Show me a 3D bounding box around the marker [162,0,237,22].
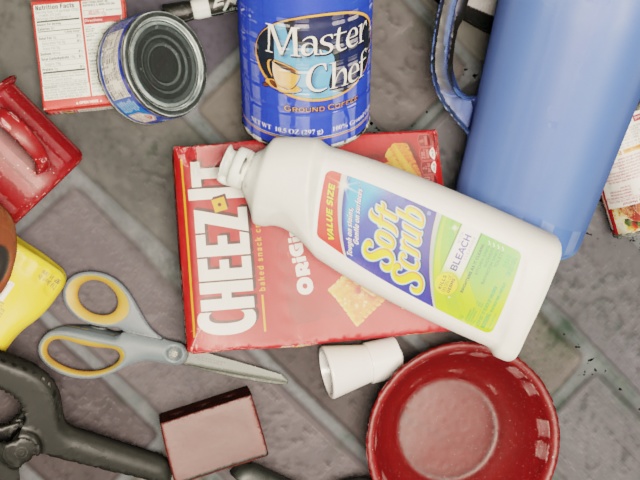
[{"bbox_3d":[-0.073,-0.194,0.868,0.121,0.020,0.020,-14,93,-7],"label":"marker"}]

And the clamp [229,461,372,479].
[{"bbox_3d":[0.003,0.226,0.876,0.171,0.039,0.120,-11,109,-12],"label":"clamp"}]

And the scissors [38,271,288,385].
[{"bbox_3d":[-0.126,0.073,0.870,0.201,0.016,0.096,0,91,-7],"label":"scissors"}]

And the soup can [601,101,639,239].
[{"bbox_3d":[0.262,-0.060,0.890,0.068,0.068,0.102,-20,93,-7],"label":"soup can"}]

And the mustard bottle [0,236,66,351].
[{"bbox_3d":[-0.288,0.079,0.828,0.096,0.058,0.191,36,86,-12],"label":"mustard bottle"}]

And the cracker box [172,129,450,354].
[{"bbox_3d":[-0.006,0.001,0.849,0.213,0.072,0.164,-4,86,-7],"label":"cracker box"}]

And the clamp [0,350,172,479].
[{"bbox_3d":[-0.220,0.154,0.825,0.164,0.036,0.210,-26,115,-10],"label":"clamp"}]

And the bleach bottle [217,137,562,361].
[{"bbox_3d":[0.043,-0.004,0.786,0.251,0.068,0.103,21,102,1],"label":"bleach bottle"}]

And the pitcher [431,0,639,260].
[{"bbox_3d":[0.171,-0.115,0.824,0.144,0.149,0.243,0,115,-31],"label":"pitcher"}]

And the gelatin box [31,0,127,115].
[{"bbox_3d":[-0.187,-0.148,0.850,0.073,0.030,0.089,-7,90,-7],"label":"gelatin box"}]

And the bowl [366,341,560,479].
[{"bbox_3d":[0.112,0.162,0.882,0.162,0.055,0.162,0,91,-8],"label":"bowl"}]

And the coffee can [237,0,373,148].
[{"bbox_3d":[-0.011,-0.152,0.804,0.102,0.103,0.140,-6,126,-7],"label":"coffee can"}]

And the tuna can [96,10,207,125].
[{"bbox_3d":[-0.130,-0.135,0.832,0.085,0.034,0.086,7,81,-46],"label":"tuna can"}]

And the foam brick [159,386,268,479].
[{"bbox_3d":[-0.087,0.156,0.859,0.078,0.053,0.051,-17,93,-8],"label":"foam brick"}]

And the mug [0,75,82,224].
[{"bbox_3d":[-0.232,-0.067,0.806,0.081,0.117,0.093,46,64,-11],"label":"mug"}]
